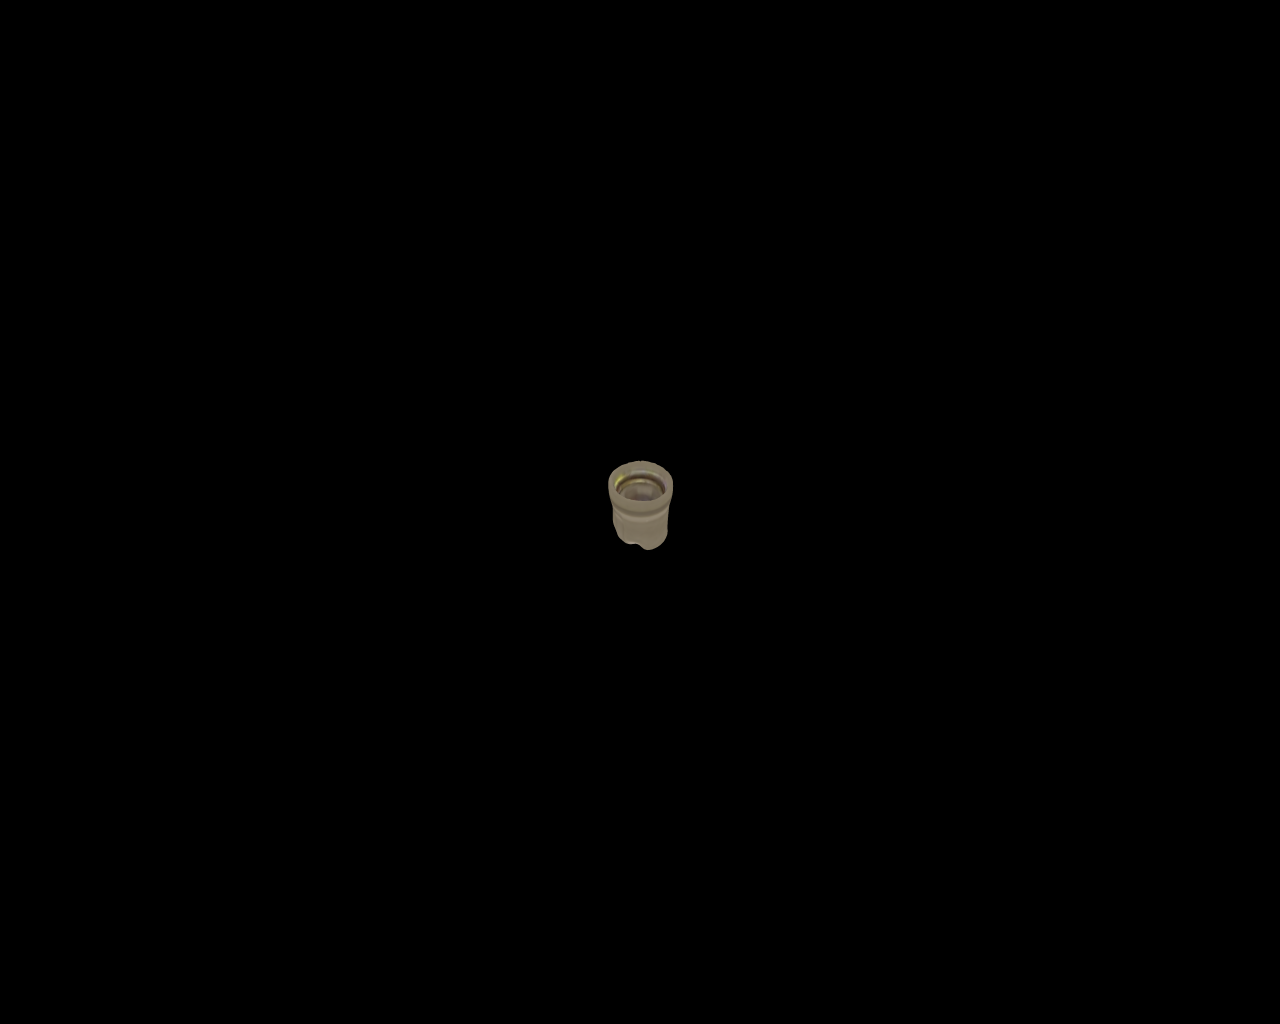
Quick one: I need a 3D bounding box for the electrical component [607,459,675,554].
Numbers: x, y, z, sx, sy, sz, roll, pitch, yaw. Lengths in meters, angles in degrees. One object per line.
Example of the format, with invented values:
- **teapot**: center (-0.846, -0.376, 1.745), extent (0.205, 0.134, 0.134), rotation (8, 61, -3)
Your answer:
- **electrical component**: center (0.001, -0.003, 0.650), extent (0.040, 0.046, 0.040), rotation (0, 43, 0)
